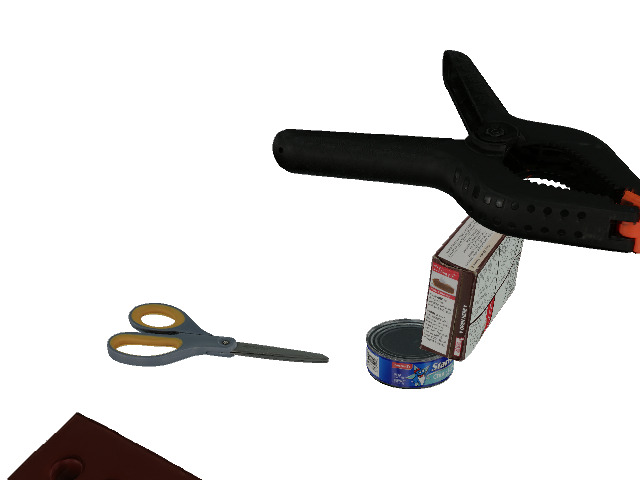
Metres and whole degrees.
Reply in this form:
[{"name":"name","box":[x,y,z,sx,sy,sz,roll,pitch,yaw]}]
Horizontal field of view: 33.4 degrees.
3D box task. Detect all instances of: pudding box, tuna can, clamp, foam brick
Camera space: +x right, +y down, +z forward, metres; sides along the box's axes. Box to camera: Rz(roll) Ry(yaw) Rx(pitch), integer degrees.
[{"name":"pudding box","box":[0.119,0.024,0.809,0.039,0.090,0.113,19,39,22]},{"name":"tuna can","box":[0.087,0.109,1.030,0.086,0.034,0.086,-1,22,0]},{"name":"clamp","box":[0.086,-0.044,0.602,0.164,0.036,0.210,-26,42,-28]},{"name":"foam brick","box":[-0.084,0.119,0.437,0.078,0.051,0.052,21,45,26]}]

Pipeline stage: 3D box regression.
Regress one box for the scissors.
[{"name":"scissors","box":[-0.098,0.089,1.006,0.201,0.016,0.096,-1,32,-9]}]
